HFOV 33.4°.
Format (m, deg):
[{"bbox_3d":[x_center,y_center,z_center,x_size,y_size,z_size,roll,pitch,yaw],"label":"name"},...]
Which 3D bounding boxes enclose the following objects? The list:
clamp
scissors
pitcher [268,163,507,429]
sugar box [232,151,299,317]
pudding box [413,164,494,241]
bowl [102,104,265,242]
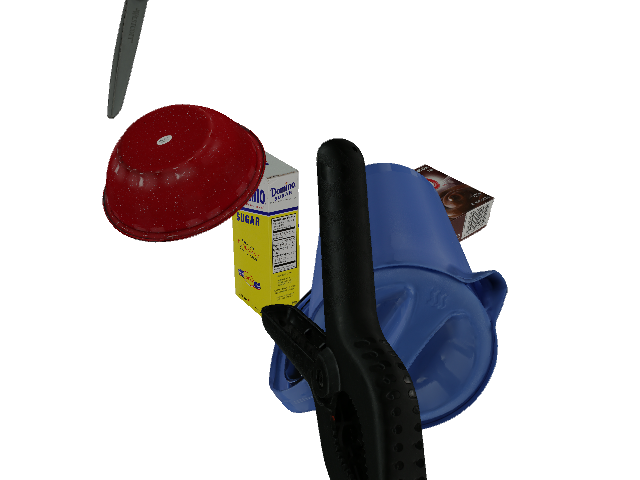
[{"bbox_3d":[0.017,0.062,0.563,0.036,0.165,0.210,-4,46,-20],"label":"clamp"},{"bbox_3d":[-0.106,-0.183,0.738,0.096,0.202,0.016,-5,-11,-7],"label":"scissors"},{"bbox_3d":[0.045,0.034,0.833,0.149,0.145,0.243,9,24,-4],"label":"pitcher"},{"bbox_3d":[-0.062,-0.005,1.184,0.048,0.176,0.093,-17,28,-27],"label":"sugar box"},{"bbox_3d":[0.099,-0.028,1.039,0.090,0.039,0.113,31,38,34],"label":"pudding box"},{"bbox_3d":[-0.135,-0.075,0.984,0.162,0.162,0.055,0,-41,19],"label":"bowl"}]
